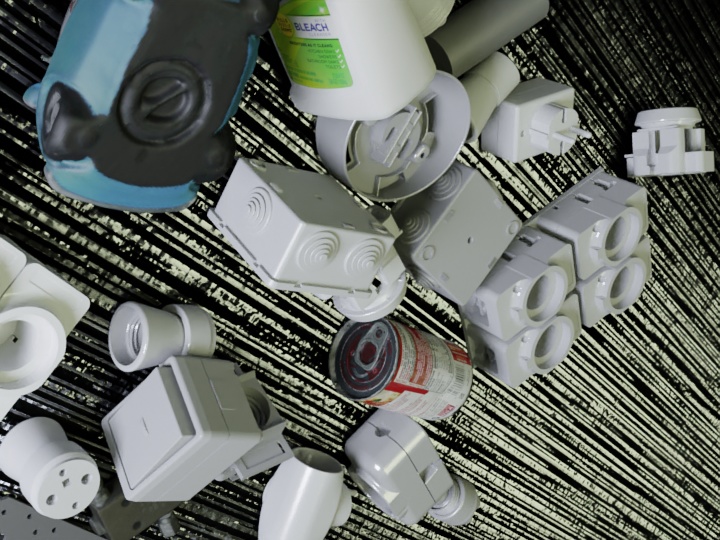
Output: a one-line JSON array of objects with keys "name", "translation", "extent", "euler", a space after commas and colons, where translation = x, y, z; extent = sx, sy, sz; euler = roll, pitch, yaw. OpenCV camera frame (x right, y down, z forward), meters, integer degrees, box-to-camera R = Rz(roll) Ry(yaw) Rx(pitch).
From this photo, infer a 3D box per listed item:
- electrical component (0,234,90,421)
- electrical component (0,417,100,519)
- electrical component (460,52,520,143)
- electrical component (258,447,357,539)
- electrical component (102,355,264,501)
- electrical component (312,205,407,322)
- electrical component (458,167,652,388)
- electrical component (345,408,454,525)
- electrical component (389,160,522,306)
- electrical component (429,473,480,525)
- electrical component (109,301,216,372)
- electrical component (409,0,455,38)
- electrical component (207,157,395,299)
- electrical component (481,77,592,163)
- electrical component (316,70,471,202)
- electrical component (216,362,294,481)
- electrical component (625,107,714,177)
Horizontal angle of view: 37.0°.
[{"name": "electrical component", "translation": [-0.230, 0.009, 0.573], "extent": [0.089, 0.062, 0.150], "euler": [-53, 136, -7]}, {"name": "electrical component", "translation": [-0.193, 0.123, 0.669], "extent": [0.045, 0.055, 0.045], "euler": [-20, 123, -34]}, {"name": "electrical component", "translation": [0.089, -0.132, 0.803], "extent": [0.065, 0.044, 0.044], "euler": [-48, 135, -20]}, {"name": "electrical component", "translation": [-0.034, 0.185, 0.852], "extent": [0.079, 0.044, 0.077], "euler": [11, 103, -45]}, {"name": "electrical component", "translation": [-0.122, 0.105, 0.687], "extent": [0.096, 0.061, 0.061], "euler": [-41, 149, 26]}, {"name": "electrical component", "translation": [0.000, 0.000, 0.779], "extent": [0.078, 0.058, 0.057], "euler": [-43, 131, -17]}, {"name": "electrical component", "translation": [0.176, 0.007, 0.938], "extent": [0.186, 0.060, 0.105], "euler": [-35, 131, -24]}, {"name": "electrical component", "translation": [0.030, 0.164, 0.893], "extent": [0.059, 0.054, 0.095], "euler": [-43, 134, -17]}, {"name": "electrical component", "translation": [0.070, -0.031, 0.834], "extent": [0.099, 0.048, 0.100], "euler": [-54, 135, -5]}, {"name": "electrical component", "translation": [0.076, 0.202, 0.961], "extent": [0.062, 0.043, 0.043], "euler": [34, 87, -45]}, {"name": "electrical component", "translation": [-0.127, 0.044, 0.695], "extent": [0.055, 0.045, 0.045], "euler": [6, 107, -44]}, {"name": "electrical component", "translation": [0.033, -0.188, 0.721], "extent": [0.081, 0.043, 0.043], "euler": [32, 88, -46]}, {"name": "electrical component", "translation": [-0.037, -0.028, 0.703], "extent": [0.100, 0.099, 0.048], "euler": [8, 119, -44]}, {"name": "electrical component", "translation": [0.144, -0.112, 0.836], "extent": [0.066, 0.077, 0.047], "euler": [-22, 124, -33]}, {"name": "electrical component", "translation": [0.021, -0.096, 0.742], "extent": [0.099, 0.064, 0.099], "euler": [-20, 123, -34]}, {"name": "electrical component", "translation": [-0.087, 0.110, 0.747], "extent": [0.042, 0.081, 0.063], "euler": [-19, 151, -33]}, {"name": "electrical component", "translation": [0.276, -0.114, 0.960], "extent": [0.058, 0.078, 0.057], "euler": [-5, 93, -41]}]
